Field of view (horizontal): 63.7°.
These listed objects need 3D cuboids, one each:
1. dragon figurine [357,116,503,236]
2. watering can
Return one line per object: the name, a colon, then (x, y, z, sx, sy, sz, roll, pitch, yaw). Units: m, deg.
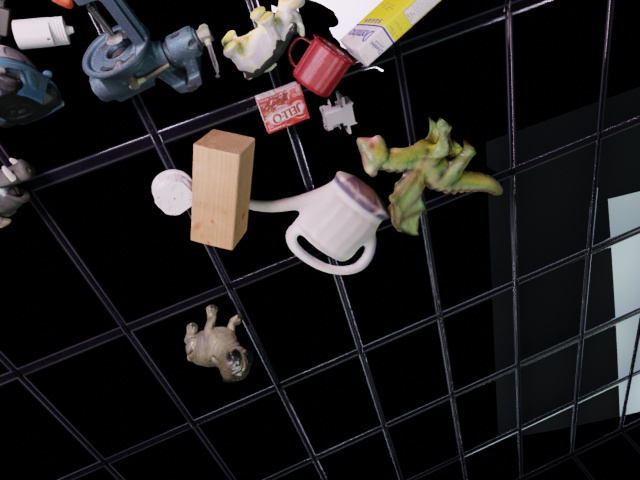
dragon figurine: (0.237, -0.119, 1.118, 0.405, 0.124, 0.242, 35, 93, -32)
watering can: (0.003, -0.056, 1.115, 0.344, 0.106, 0.222, 36, 104, -25)
